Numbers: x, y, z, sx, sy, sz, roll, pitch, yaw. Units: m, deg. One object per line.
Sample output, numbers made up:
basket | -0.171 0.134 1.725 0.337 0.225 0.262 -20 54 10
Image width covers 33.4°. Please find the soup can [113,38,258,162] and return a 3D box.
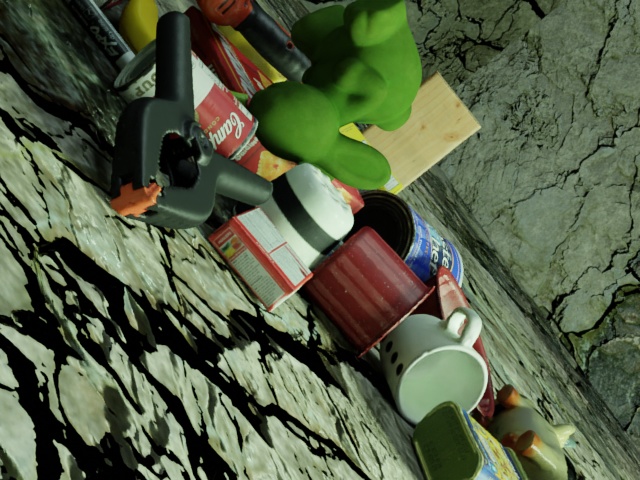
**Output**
soup can | -0.109 -0.110 0.867 0.102 0.068 0.068 46 12 -24

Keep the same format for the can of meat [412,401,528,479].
can of meat | 0.128 0.194 0.888 0.084 0.057 0.102 44 13 -27

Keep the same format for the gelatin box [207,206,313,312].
gelatin box | -0.045 0.014 0.831 0.073 0.030 0.089 50 11 1

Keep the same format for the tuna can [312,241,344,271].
tuna can | -0.007 0.001 1.017 0.086 0.034 0.086 49 11 -14

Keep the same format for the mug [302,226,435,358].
mug | 0.036 0.046 0.941 0.081 0.093 0.117 48 -20 3

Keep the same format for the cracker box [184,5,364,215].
cracker box | -0.062 -0.114 1.065 0.213 0.072 0.164 39 16 -46

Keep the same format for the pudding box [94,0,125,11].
pudding box | -0.221 -0.264 0.979 0.113 0.039 0.090 49 12 -12

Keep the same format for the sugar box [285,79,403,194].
sugar box | 0.004 -0.099 1.217 0.176 0.093 0.048 54 34 3

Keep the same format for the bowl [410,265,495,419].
bowl | 0.124 0.109 1.082 0.162 0.055 0.162 -19 90 -73

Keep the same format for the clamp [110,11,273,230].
clamp | -0.092 -0.058 0.757 0.164 0.036 0.210 60 22 -24

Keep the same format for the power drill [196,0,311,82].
power drill | -0.059 -0.214 1.078 0.187 0.057 0.184 40 14 -26

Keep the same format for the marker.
marker | -0.178 -0.169 0.904 0.121 0.020 0.020 52 11 0

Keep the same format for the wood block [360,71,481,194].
wood block | 0.095 -0.117 1.365 0.090 0.206 0.090 51 11 -3

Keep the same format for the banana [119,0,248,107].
banana | -0.142 -0.168 0.957 0.069 0.037 0.198 0 38 -42

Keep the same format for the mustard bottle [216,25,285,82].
mustard bottle | -0.089 -0.248 1.424 0.192 0.058 0.096 58 12 28

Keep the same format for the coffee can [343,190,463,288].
coffee can | 0.081 0.019 1.140 0.140 0.103 0.103 35 20 -56
